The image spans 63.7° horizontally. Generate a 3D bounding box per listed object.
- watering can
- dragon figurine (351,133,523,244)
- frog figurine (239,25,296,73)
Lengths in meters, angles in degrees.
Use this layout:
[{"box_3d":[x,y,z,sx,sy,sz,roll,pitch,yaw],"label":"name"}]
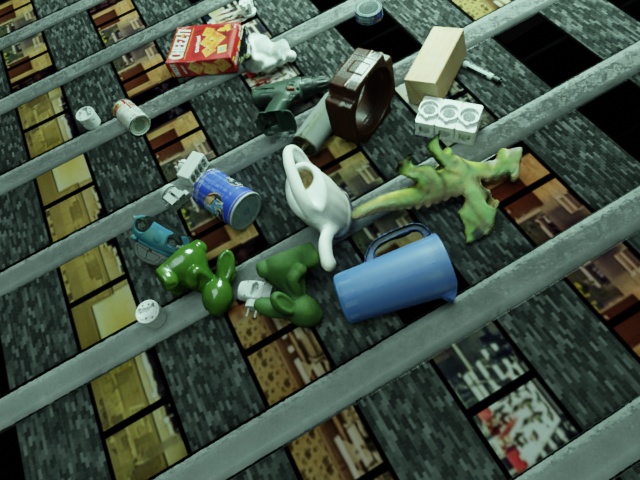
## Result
[{"box_3d":[0.003,-0.057,1.136,0.103,0.221,0.355,-29,59,17],"label":"watering can"},{"box_3d":[0.294,-0.099,1.174,0.413,0.120,0.245,-39,69,-11],"label":"dragon figurine"},{"box_3d":[-0.156,-0.554,1.535,0.159,0.120,0.140,4,45,-28],"label":"frog figurine"}]
